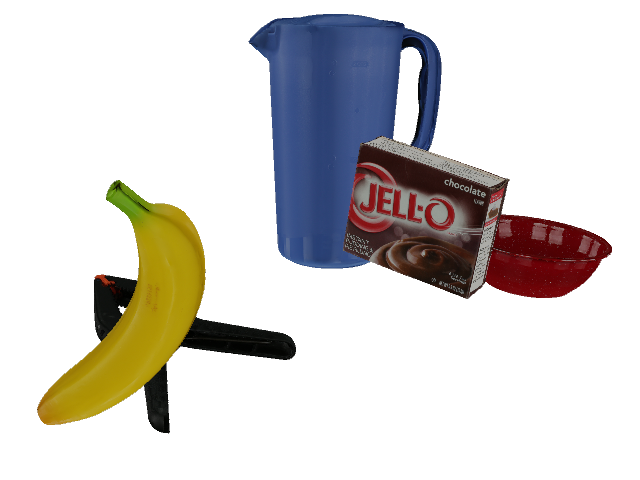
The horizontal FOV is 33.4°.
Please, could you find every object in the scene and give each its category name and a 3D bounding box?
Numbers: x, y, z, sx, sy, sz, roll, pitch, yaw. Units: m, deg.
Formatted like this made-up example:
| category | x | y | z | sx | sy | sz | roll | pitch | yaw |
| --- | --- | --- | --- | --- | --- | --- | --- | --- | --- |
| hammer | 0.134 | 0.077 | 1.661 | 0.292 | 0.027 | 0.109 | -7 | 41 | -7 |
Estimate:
| category | x | y | z | sx | sy | sz | roll | pitch | yaw |
| --- | --- | --- | --- | --- | --- | --- | --- | --- | --- |
| banana | -0.110 | 0.044 | 0.615 | 0.069 | 0.198 | 0.037 | 18 | 37 | -11 |
| pitcher | 0.023 | -0.101 | 1.058 | 0.149 | 0.243 | 0.144 | 11 | 19 | 33 |
| pudding box | 0.077 | -0.019 | 0.801 | 0.114 | 0.090 | 0.039 | 20 | 28 | 24 |
| clamp | -0.138 | 0.087 | 1.009 | 0.164 | 0.036 | 0.210 | -21 | 41 | -34 |
| bowl | 0.220 | 0.020 | 1.122 | 0.162 | 0.055 | 0.162 | 5 | 17 | -2 |
